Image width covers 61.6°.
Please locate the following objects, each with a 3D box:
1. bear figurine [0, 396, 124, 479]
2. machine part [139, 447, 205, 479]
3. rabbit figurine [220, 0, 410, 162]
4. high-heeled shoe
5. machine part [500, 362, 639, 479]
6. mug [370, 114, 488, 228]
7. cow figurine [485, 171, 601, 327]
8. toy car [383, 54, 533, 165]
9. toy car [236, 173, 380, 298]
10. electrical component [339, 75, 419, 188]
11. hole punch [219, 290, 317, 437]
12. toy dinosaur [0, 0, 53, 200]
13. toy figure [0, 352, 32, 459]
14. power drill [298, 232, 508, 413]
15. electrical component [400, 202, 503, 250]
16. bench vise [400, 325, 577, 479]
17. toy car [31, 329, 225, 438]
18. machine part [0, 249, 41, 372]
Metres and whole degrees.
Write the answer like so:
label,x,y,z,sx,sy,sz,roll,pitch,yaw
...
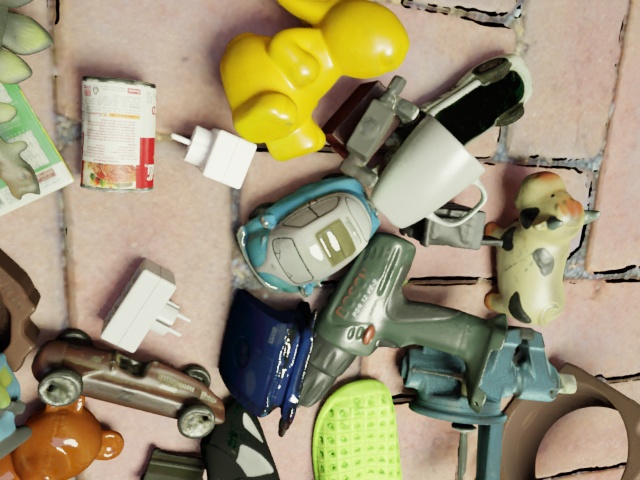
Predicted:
label,x,y,z,sx,sy,sz,roll,pitch,yaw
bear figurine,-0.306,0.243,0.530,0.196,0.132,0.120,-25,114,-4
machine part,-0.184,0.313,0.632,0.084,0.039,0.138,20,95,-26
rabbit figurine,-0.001,-0.174,0.519,0.173,0.121,0.162,-20,67,21
high-heeled shoe,-0.064,0.301,0.668,0.248,0.086,0.145,48,47,-43
machine part,0.335,0.282,0.700,0.087,0.201,0.201,34,91,-24
mug,0.113,-0.057,0.564,0.109,0.081,0.107,44,107,-12
cow figurine,0.265,0.013,0.654,0.085,0.127,0.194,-10,108,-19
toy car,0.160,-0.141,0.623,0.202,0.056,0.073,-35,117,-6
toy car,-0.001,-0.002,0.580,0.162,0.103,0.109,-29,111,-7
electrical component,0.059,-0.105,0.538,0.045,0.078,0.102,32,90,0
hole punch,-0.059,0.122,0.588,0.092,0.116,0.142,16,97,-12
toy dinosaur,-0.332,-0.252,0.418,0.198,0.105,0.470,-29,105,-18
toy figure,-0.314,0.110,0.454,0.082,0.089,0.180,-23,105,-19
power drill,0.094,0.120,0.618,0.207,0.086,0.232,21,89,19
electrical component,0.164,-0.017,0.643,0.119,0.075,0.047,2,102,-14
bench vise,0.208,0.226,0.680,0.224,0.129,0.240,7,83,-11
toy car,-0.191,0.146,0.561,0.202,0.089,0.053,22,100,-20
machine part,-0.362,0.075,0.509,0.179,0.056,0.179,-4,103,-17
